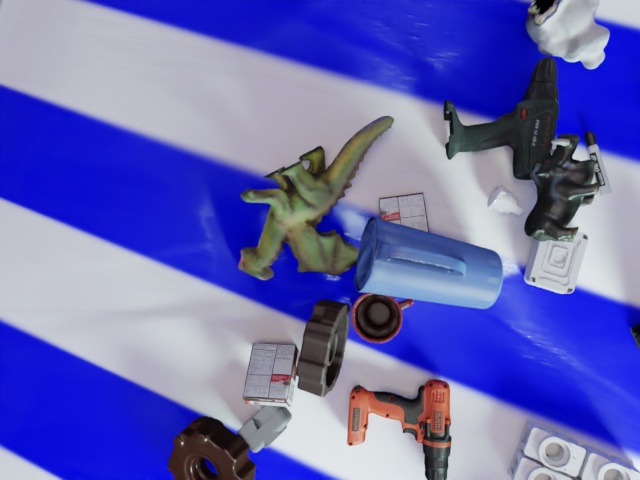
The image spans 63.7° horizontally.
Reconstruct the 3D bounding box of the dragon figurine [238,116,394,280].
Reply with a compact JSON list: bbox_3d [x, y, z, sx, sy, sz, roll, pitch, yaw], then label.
[{"bbox_3d":[0.003,-0.051,1.008,0.409,0.123,0.241,-26,97,9],"label":"dragon figurine"}]

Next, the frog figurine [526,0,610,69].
[{"bbox_3d":[0.468,-0.396,0.956,0.158,0.123,0.138,37,83,-24],"label":"frog figurine"}]
